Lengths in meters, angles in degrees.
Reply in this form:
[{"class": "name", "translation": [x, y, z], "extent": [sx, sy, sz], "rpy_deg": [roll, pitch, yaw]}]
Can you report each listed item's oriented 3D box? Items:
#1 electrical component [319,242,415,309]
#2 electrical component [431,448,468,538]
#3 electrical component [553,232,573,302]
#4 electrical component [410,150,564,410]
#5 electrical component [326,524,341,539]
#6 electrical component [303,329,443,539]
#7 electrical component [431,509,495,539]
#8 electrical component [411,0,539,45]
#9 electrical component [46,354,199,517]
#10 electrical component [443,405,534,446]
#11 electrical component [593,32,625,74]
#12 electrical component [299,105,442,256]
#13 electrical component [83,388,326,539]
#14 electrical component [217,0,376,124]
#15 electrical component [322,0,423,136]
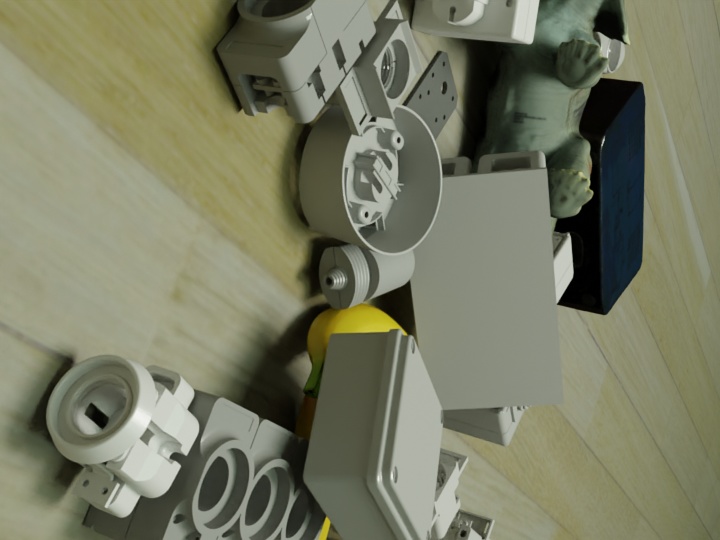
[{"class": "electrical component", "translation": [0.000, 0.000, 0.750], "extent": [0.081, 0.043, 0.043], "rpy_deg": [-20, 118, -56]}, {"class": "electrical component", "translation": [0.060, 0.195, 0.932], "extent": [0.081, 0.042, 0.063], "rpy_deg": [-53, 144, -36]}, {"class": "electrical component", "translation": [0.154, 0.011, 1.006], "extent": [0.096, 0.062, 0.061], "rpy_deg": [-51, 141, -39]}, {"class": "electrical component", "translation": [0.095, 0.008, 0.820], "extent": [0.060, 0.105, 0.186], "rpy_deg": [-69, 153, -67]}, {"class": "electrical component", "translation": [0.003, 0.168, 0.810], "extent": [0.074, 0.052, 0.138], "rpy_deg": [-13, 112, -59]}, {"class": "electrical component", "translation": [0.012, 0.111, 0.689], "extent": [0.108, 0.056, 0.108], "rpy_deg": [67, 27, -49]}, {"class": "electrical component", "translation": [0.091, 0.264, 1.013], "extent": [0.063, 0.042, 0.081], "rpy_deg": [51, 56, -53]}, {"class": "electrical component", "translation": [0.075, -0.192, 0.767], "extent": [0.076, 0.083, 0.047], "rpy_deg": [-6, 106, -60]}, {"class": "electrical component", "translation": [-0.123, 0.079, 0.550], "extent": [0.078, 0.058, 0.057], "rpy_deg": [-63, 151, -23]}, {"class": "electrical component", "translation": [0.105, 0.107, 0.920], "extent": [0.061, 0.096, 0.061], "rpy_deg": [-58, 149, -32]}, {"class": "electrical component", "translation": [0.235, -0.237, 1.072], "extent": [0.077, 0.044, 0.079], "rpy_deg": [-10, 109, -59]}, {"class": "electrical component", "translation": [0.006, -0.062, 0.716], "extent": [0.099, 0.064, 0.099], "rpy_deg": [-31, 127, -53]}, {"class": "electrical component", "translation": [-0.080, 0.130, 0.640], "extent": [0.150, 0.062, 0.089], "rpy_deg": [42, 65, -58]}, {"class": "electrical component", "translation": [-0.037, -0.138, 0.626], "extent": [0.089, 0.050, 0.055], "rpy_deg": [-58, 146, -31]}, {"class": "electrical component", "translation": [-0.002, -0.129, 0.677], "extent": [0.081, 0.064, 0.042], "rpy_deg": [-59, 147, -29]}]
